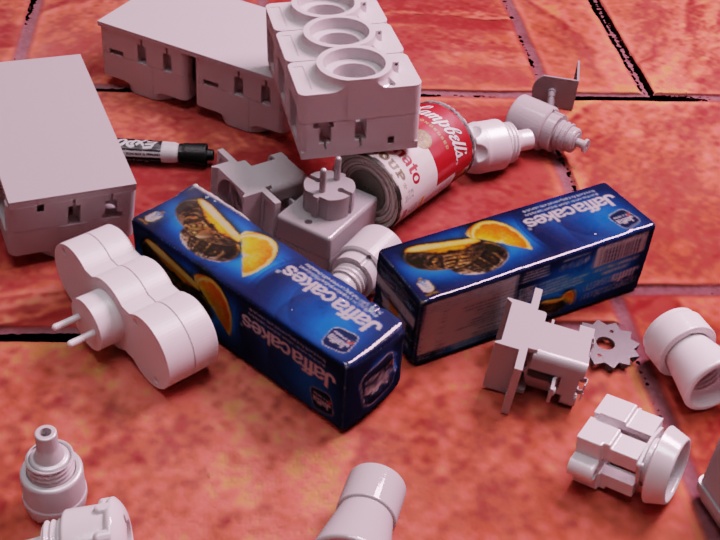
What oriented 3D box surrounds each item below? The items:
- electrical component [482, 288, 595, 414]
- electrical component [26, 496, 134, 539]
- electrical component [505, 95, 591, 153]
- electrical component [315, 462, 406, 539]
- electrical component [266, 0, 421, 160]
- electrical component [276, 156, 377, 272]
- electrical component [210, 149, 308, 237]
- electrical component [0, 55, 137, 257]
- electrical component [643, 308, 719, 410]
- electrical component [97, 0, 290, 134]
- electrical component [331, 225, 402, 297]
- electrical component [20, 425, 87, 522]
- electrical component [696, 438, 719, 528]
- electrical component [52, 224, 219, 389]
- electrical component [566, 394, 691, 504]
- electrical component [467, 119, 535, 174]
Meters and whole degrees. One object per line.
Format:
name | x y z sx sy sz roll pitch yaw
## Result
electrical component | 0.118 0.056 0.703 0.064 0.042 0.081 17 42 7
electrical component | -0.151 0.146 0.561 0.062 0.048 0.048 -8 41 -6
electrical component | 0.160 -0.121 0.922 0.078 0.040 0.040 28 45 25
electrical component | 0.002 0.138 0.591 0.044 0.044 0.065 13 36 9
electrical component | -0.016 -0.154 0.821 0.089 0.061 0.150 -7 40 -11
electrical component | -0.023 -0.046 0.781 0.047 0.076 0.066 25 43 22
electrical component | -0.075 -0.058 0.818 0.064 0.042 0.081 -20 47 -33
electrical component | -0.231 -0.085 0.796 0.089 0.061 0.150 -12 52 -25
electrical component | 0.219 0.058 0.710 0.045 0.045 0.055 -10 42 -18
electrical component | -0.122 -0.189 0.955 0.186 0.060 0.105 21 42 17
electrical component | 0.000 0.000 0.757 0.040 0.040 0.078 24 43 21
electrical component | -0.169 0.109 0.588 0.035 0.061 0.035 3 39 -3
electrical component | 0.268 0.139 0.609 0.109 0.056 0.108 -8 42 -15
electrical component | -0.161 0.028 0.694 0.074 0.052 0.138 -27 49 -33
electrical component | 0.163 0.109 0.641 0.055 0.048 0.066 20 41 28
electrical component | 0.115 -0.104 0.895 0.062 0.043 0.043 -12 42 -21
